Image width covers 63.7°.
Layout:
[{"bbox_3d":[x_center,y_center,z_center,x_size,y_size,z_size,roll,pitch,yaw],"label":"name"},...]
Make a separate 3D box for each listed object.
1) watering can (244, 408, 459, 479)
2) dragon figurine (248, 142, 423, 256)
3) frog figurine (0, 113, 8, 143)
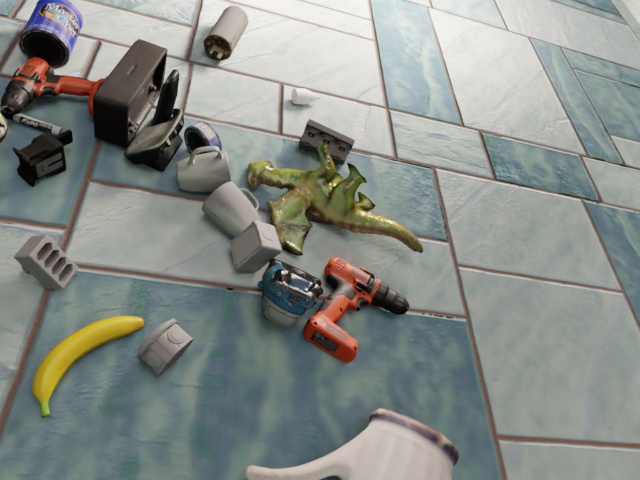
[{"bbox_3d":[0.079,0.358,0.780,0.348,0.101,0.229,30,48,2],"label":"watering can"},{"bbox_3d":[0.003,-0.055,1.101,0.246,0.120,0.414,-40,72,-21],"label":"dragon figurine"},{"bbox_3d":[-0.675,-0.215,0.957,0.159,0.120,0.140,-3,56,21],"label":"frog figurine"}]
